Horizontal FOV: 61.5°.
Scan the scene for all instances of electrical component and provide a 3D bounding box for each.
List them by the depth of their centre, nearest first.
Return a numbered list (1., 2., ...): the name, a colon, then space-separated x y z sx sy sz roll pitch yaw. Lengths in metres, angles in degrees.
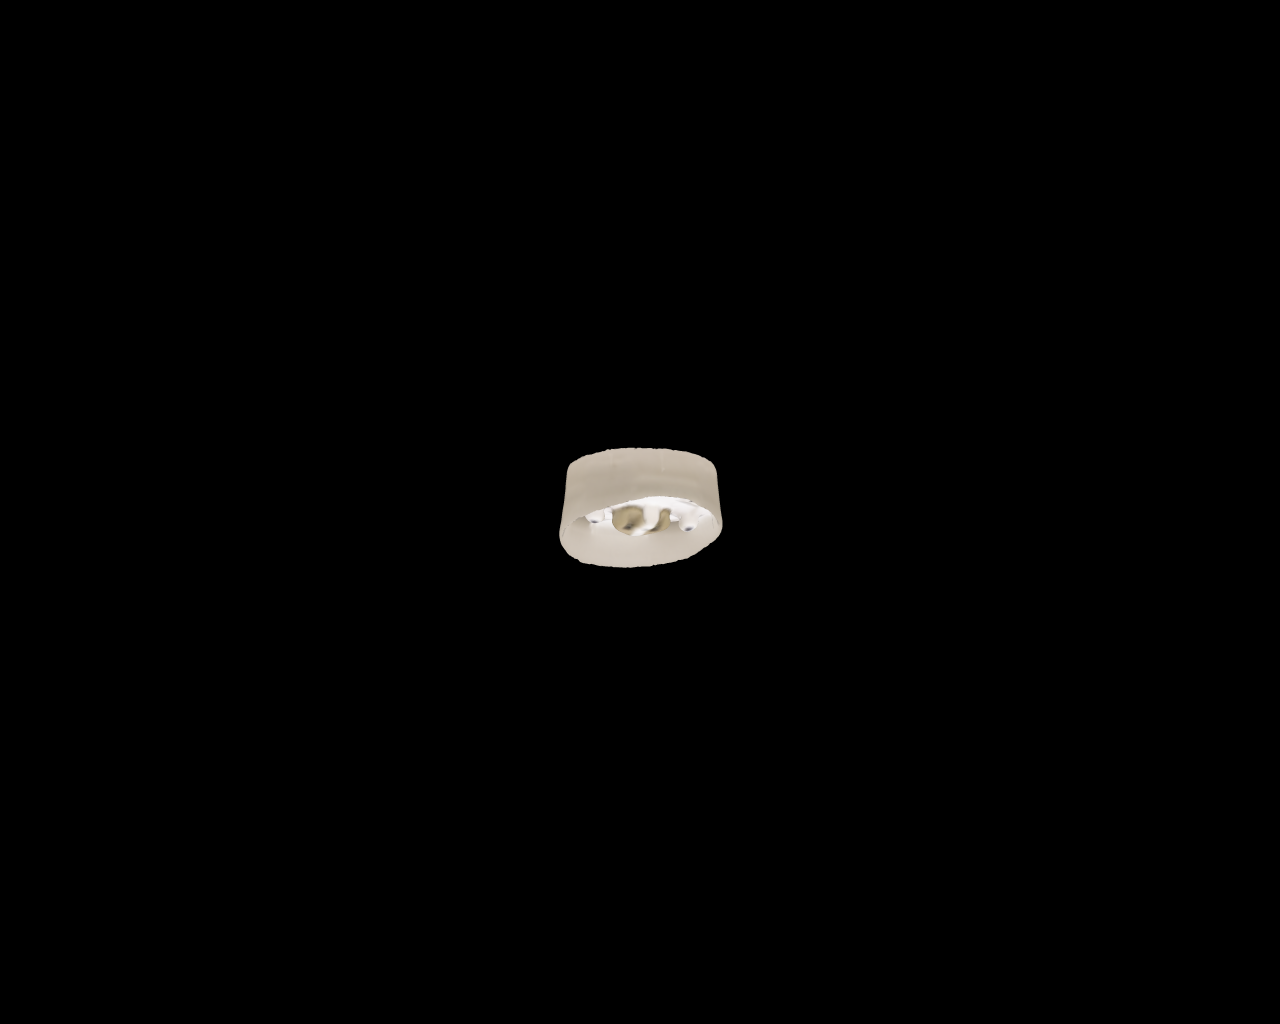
1. electrical component: 0.001 -0.003 0.650 0.099 0.064 0.099 0 -13 0
